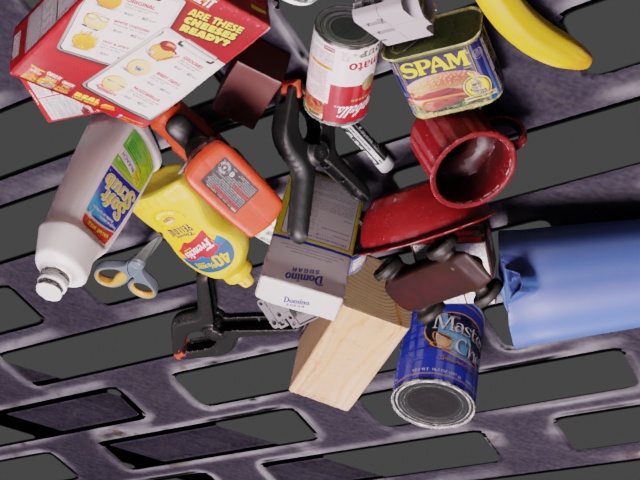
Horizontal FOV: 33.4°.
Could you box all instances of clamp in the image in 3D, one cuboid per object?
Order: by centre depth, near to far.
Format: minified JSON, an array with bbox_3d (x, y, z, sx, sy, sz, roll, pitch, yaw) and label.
[{"bbox_3d":[-0.014,-0.084,1.138,0.039,0.120,0.171,-3,122,44],"label":"clamp"},{"bbox_3d":[-0.145,0.107,1.437,0.164,0.036,0.210,37,136,-28],"label":"clamp"}]

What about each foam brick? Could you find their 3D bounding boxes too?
[{"bbox_3d":[-0.072,-0.166,1.114,0.053,0.051,0.078,26,137,-12],"label":"foam brick"}]

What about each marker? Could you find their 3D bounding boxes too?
[{"bbox_3d":[0.040,-0.116,1.153,0.020,0.020,0.121,-20,133,32],"label":"marker"}]

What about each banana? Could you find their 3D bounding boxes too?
[{"bbox_3d":[0.185,-0.222,0.991,0.070,0.037,0.197,-16,130,31],"label":"banana"}]

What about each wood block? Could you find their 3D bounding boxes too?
[{"bbox_3d":[0.040,0.120,1.363,0.090,0.090,0.206,21,138,-8],"label":"wood block"}]

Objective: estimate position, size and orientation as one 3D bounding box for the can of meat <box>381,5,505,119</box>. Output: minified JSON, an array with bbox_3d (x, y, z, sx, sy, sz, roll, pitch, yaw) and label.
[{"bbox_3d":[0.123,-0.172,1.049,0.102,0.057,0.084,-10,135,24],"label":"can of meat"}]

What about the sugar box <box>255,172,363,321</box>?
[{"bbox_3d":[-0.008,0.002,1.182,0.093,0.176,0.048,17,139,-2],"label":"sugar box"}]

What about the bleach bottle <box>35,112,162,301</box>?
[{"bbox_3d":[-0.246,-0.032,1.156,0.068,0.250,0.102,-2,136,17],"label":"bleach bottle"}]

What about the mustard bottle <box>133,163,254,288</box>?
[{"bbox_3d":[-0.142,-0.007,1.299,0.096,0.058,0.191,-17,130,32],"label":"mustard bottle"}]

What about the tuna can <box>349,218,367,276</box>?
[{"bbox_3d":[0.016,0.001,1.244,0.086,0.086,0.034,13,138,1],"label":"tuna can"}]

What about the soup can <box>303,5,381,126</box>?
[{"bbox_3d":[0.022,-0.174,1.066,0.068,0.068,0.102,12,138,2],"label":"soup can"}]

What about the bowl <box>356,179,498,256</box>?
[{"bbox_3d":[0.108,-0.033,1.162,0.162,0.161,0.055,-16,94,30],"label":"bowl"}]

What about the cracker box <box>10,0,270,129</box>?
[{"bbox_3d":[-0.179,-0.211,1.051,0.163,0.072,0.214,21,141,-38],"label":"cracker box"}]

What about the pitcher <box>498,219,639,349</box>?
[{"bbox_3d":[0.321,0.040,1.174,0.243,0.149,0.145,-8,125,13],"label":"pitcher"}]

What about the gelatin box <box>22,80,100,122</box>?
[{"bbox_3d":[-0.278,-0.173,1.179,0.089,0.030,0.073,-7,132,23],"label":"gelatin box"}]

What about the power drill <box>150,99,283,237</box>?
[{"bbox_3d":[-0.099,-0.067,1.140,0.057,0.188,0.184,-47,114,1],"label":"power drill"}]

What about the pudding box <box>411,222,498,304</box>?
[{"bbox_3d":[0.162,0.029,1.269,0.090,0.039,0.113,-1,134,19],"label":"pudding box"}]

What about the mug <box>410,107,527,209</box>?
[{"bbox_3d":[0.153,-0.097,1.092,0.117,0.081,0.093,-22,132,-2],"label":"mug"}]

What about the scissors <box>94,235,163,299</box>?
[{"bbox_3d":[-0.221,0.038,1.373,0.096,0.016,0.202,32,149,-29],"label":"scissors"}]

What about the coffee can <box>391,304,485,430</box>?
[{"bbox_3d":[0.148,0.148,1.325,0.103,0.140,0.103,8,138,7],"label":"coffee can"}]
